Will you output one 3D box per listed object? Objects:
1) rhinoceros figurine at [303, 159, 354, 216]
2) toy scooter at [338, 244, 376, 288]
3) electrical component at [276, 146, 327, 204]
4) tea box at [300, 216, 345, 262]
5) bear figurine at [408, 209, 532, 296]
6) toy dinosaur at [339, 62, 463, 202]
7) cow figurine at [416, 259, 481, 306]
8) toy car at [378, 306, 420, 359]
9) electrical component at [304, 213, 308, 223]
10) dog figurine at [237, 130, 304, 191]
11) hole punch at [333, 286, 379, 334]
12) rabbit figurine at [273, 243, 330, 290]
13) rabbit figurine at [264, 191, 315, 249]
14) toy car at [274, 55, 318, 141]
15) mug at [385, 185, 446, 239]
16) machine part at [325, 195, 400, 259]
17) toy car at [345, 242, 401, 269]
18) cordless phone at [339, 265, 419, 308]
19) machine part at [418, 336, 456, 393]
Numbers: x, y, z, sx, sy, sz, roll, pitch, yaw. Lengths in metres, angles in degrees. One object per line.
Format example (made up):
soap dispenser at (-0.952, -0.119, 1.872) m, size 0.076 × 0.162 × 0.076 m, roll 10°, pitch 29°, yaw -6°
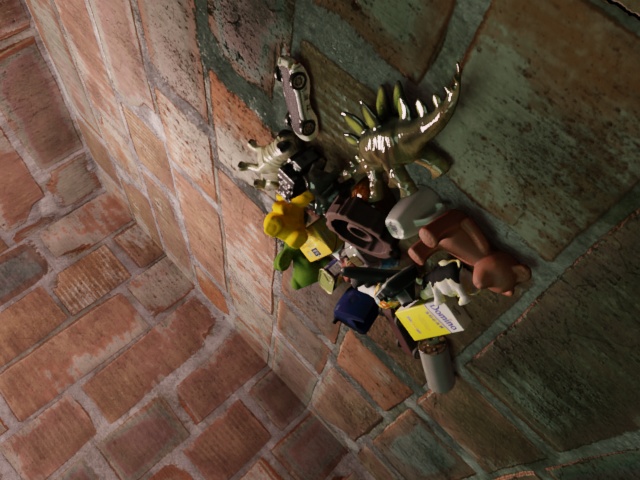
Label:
rhinoceros figurine at (0.022, -0.108, 1.271) m, size 0.073 × 0.112 × 0.190 m, roll 31°, pitch 170°, yaw 29°
toy scooter at (0.090, 0.061, 1.413) m, size 0.135 × 0.075 × 0.183 m, roll 58°, pitch -171°, yaw 14°
electrical component at (-0.046, -0.165, 1.312) m, size 0.058 × 0.115 × 0.134 m, roll 44°, pitch 157°, yaw 11°
tea box at (-0.003, -0.005, 1.520) m, size 0.098 × 0.068 × 0.169 m, roll 53°, pitch 155°, yaw -3°
bear figurine at (0.284, 0.040, 1.015) m, size 0.196 × 0.132 × 0.120 m, roll 51°, pitch 159°, yaw 15°
toy dinosaur at (0.138, -0.179, 0.981) m, size 0.198 × 0.105 × 0.471 m, roll 55°, pitch 156°, yaw -10°
cow figurine at (0.267, 0.090, 1.184) m, size 0.167 × 0.068 × 0.098 m, roll -13°, pitch 108°, yaw 60°
toy car at (0.229, 0.249, 1.493) m, size 0.089 × 0.053 × 0.201 m, roll 32°, pitch 155°, yaw 58°
electrical component at (-0.065, -0.076, 1.581) m, size 0.063 × 0.021 × 0.094 m, roll 43°, pitch 155°, yaw 18°
dog figurine at (-0.092, -0.197, 1.386) m, size 0.191 × 0.121 × 0.172 m, roll -2°, pitch 159°, yaw 41°
hole punch at (0.109, 0.189, 1.532) m, size 0.116 × 0.142 × 0.092 m, roll 27°, pitch 151°, yaw 16°
rabbit figurine at (-0.065, 0.057, 1.647) m, size 0.170 × 0.159 × 0.121 m, roll 68°, pitch 165°, yaw 0°
rabbit figurine at (-0.066, -0.084, 1.446) m, size 0.122 × 0.173 × 0.162 m, roll 26°, pitch -162°, yaw -13°
toy car at (-0.049, -0.310, 1.185) m, size 0.074 × 0.056 × 0.201 m, roll 39°, pitch 153°, yaw 40°
mug at (0.192, -0.046, 1.074) m, size 0.110 × 0.107 × 0.080 m, roll 20°, pitch 143°, yaw 52°
machine part at (0.095, -0.027, 1.168) m, size 0.179 × 0.056 × 0.179 m, roll 29°, pitch 164°, yaw 9°
toy car at (0.115, 0.019, 1.308) m, size 0.161 × 0.103 × 0.109 m, roll 54°, pitch 157°, yaw -3°
cordless phone at (0.133, 0.100, 1.286) m, size 0.184 × 0.088 × 0.146 m, roll 9°, pitch 165°, yaw -1°
machine part at (0.312, 0.330, 1.432) m, size 0.079 × 0.079 × 0.242 m, roll 26°, pitch 146°, yaw 43°
